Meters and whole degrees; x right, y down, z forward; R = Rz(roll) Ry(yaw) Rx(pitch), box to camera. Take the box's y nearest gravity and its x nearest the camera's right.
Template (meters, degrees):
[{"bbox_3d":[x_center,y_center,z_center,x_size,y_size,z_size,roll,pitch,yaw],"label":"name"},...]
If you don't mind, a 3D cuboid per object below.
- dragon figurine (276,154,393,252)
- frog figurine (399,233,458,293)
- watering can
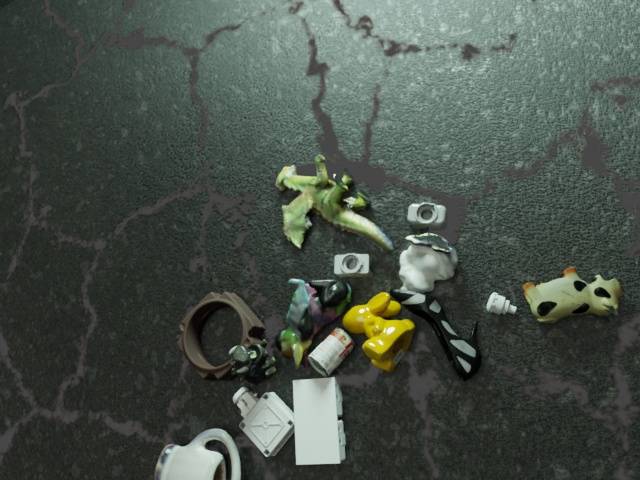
[{"bbox_3d":[0.004,-0.071,1.403,0.240,0.121,0.417,-42,61,21],"label":"dragon figurine"},{"bbox_3d":[0.262,0.070,1.266,0.137,0.124,0.157,13,113,13],"label":"frog figurine"},{"bbox_3d":[-0.305,0.636,1.243,0.224,0.102,0.352,2,73,20],"label":"watering can"}]
